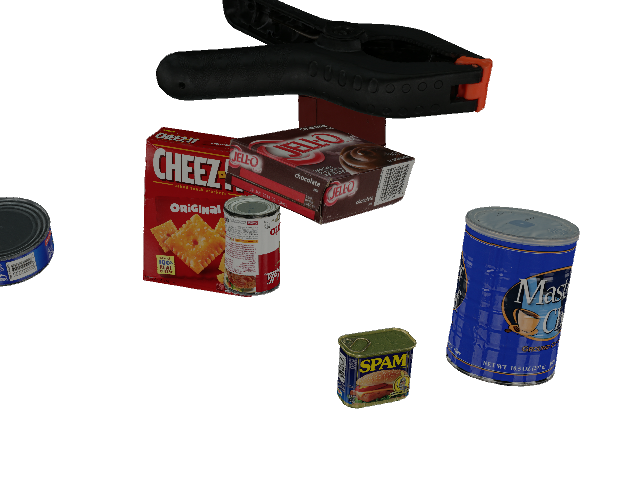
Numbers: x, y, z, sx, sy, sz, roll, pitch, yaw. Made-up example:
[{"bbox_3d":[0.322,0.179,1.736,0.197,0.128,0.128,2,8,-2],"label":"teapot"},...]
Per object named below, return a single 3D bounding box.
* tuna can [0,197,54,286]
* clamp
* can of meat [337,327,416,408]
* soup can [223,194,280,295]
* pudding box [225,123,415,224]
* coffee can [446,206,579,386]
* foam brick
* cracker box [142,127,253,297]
[{"bbox_3d":[-0.278,0.001,0.935,0.086,0.034,0.086,0,40,0],"label":"tuna can"},{"bbox_3d":[0.001,-0.093,0.568,0.172,0.039,0.120,14,41,18],"label":"clamp"},{"bbox_3d":[0.073,0.170,1.422,0.102,0.084,0.057,-6,25,-21],"label":"can of meat"},{"bbox_3d":[-0.081,0.005,1.257,0.068,0.102,0.068,1,24,-1],"label":"soup can"},{"bbox_3d":[0.000,-0.051,0.775,0.090,0.039,0.113,25,23,30],"label":"pudding box"},{"bbox_3d":[0.176,0.049,0.986,0.103,0.140,0.103,5,17,-2],"label":"coffee can"},{"bbox_3d":[0.022,-0.122,1.080,0.078,0.051,0.053,-3,13,-19],"label":"foam brick"},{"bbox_3d":[-0.160,-0.037,1.488,0.164,0.214,0.072,10,23,11],"label":"cracker box"}]
